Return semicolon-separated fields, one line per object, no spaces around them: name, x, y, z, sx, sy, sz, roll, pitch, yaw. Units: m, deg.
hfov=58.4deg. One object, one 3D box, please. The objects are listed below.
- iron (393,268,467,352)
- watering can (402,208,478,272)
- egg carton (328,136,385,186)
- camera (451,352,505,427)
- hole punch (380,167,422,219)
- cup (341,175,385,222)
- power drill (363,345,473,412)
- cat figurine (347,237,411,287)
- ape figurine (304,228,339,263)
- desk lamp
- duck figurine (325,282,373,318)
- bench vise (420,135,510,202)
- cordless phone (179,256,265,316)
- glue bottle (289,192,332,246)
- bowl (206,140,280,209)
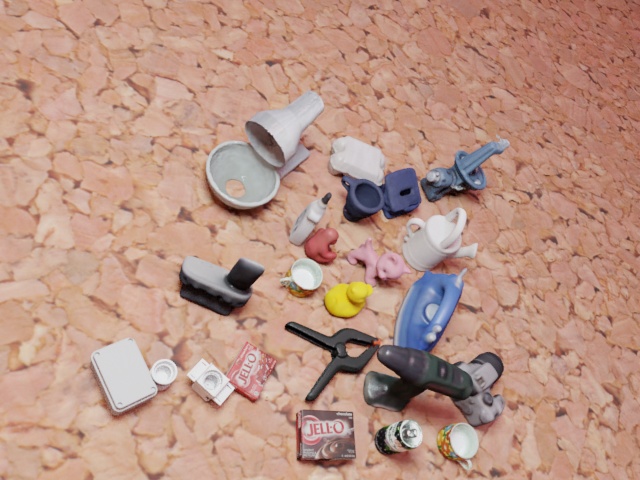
iron;0.252;0.172;1.273;0.119;0.141;0.259;35;54;-5
watering can;0.292;-0.007;1.358;0.173;0.193;0.101;10;60;-22
egg carton;0.094;-0.194;1.437;0.150;0.069;0.107;19;57;-16
camera;0.364;0.318;1.276;0.137;0.100;0.143;-26;78;-35
hole punch;0.204;-0.118;1.438;0.109;0.091;0.101;-19;74;-33
cup;0.084;-0.093;1.361;0.118;0.094;0.092;41;53;-1
power drill;0.173;0.277;1.135;0.230;0.208;0.075;18;57;-17
cat figurine;0.140;0.048;1.298;0.067;0.117;0.128;-37;84;-36
ape figurine;0.012;0.005;1.273;0.076;0.092;0.078;7;61;-23
desk lamp;-0.082;-0.232;1.279;0.118;0.213;0.204;44;54;2
duck figurine;0.067;0.121;1.242;0.105;0.086;0.077;-9;68;-30
bench vise;0.380;-0.177;1.479;0.208;0.219;0.121;-32;81;-36
cordless phone;-0.184;0.059;1.087;0.148;0.184;0.094;22;56;-15
glue bottle;-0.014;-0.055;1.242;0.037;0.173;0.078;28;55;-11
bowl;-0.177;-0.131;1.262;0.168;0.074;0.167;12;59;-21
